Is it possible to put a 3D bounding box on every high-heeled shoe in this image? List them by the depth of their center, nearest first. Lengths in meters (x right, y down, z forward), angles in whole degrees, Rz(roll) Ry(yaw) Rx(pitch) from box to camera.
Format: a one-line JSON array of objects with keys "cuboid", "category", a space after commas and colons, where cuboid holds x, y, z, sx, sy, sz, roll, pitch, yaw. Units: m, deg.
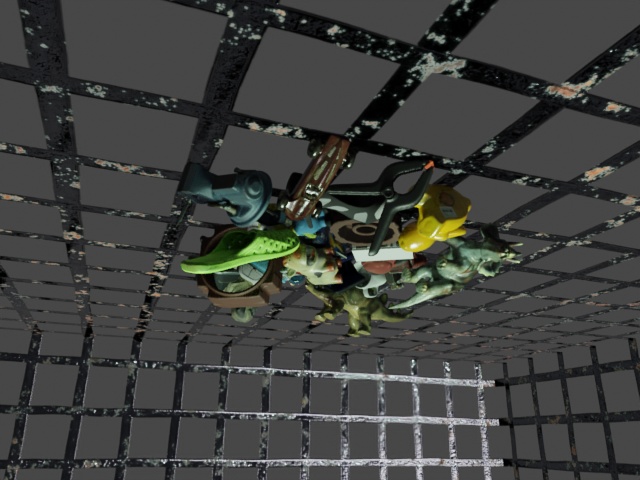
[{"cuboid": [0.054, -0.104, 1.120, 0.249, 0.086, 0.145, -17, 127, -5], "category": "high-heeled shoe"}]

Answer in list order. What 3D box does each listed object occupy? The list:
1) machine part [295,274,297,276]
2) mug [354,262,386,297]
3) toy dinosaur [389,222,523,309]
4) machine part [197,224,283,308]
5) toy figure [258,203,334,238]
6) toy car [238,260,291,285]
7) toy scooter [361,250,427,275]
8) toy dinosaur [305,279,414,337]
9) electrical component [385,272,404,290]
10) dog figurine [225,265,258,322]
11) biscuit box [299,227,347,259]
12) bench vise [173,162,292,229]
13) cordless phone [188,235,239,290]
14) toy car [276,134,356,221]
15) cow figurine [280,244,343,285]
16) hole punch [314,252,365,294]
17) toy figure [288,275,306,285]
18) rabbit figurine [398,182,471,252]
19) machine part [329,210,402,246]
[{"cuboid": [-0.102, 0.067, 1.526, 0.243, 0.079, 0.079, -9, 157, 20], "category": "machine part"}, {"cuboid": [0.158, 0.118, 1.625, 0.081, 0.109, 0.107, -22, 163, 39], "category": "mug"}, {"cuboid": [0.345, 0.078, 1.388, 0.192, 0.131, 0.404, 11, 145, -19], "category": "toy dinosaur"}, {"cuboid": [-0.196, 0.061, 1.333, 0.202, 0.201, 0.087, -2, 157, 9], "category": "machine part"}, {"cuboid": [-0.057, -0.042, 1.231, 0.180, 0.082, 0.089, -8, 159, 15], "category": "toy figure"}, {"cuboid": [-0.161, 0.075, 1.435, 0.162, 0.103, 0.109, 36, 172, 20], "category": "toy car"}, {"cuboid": [0.208, 0.047, 1.467, 0.184, 0.075, 0.135, -1, 158, -4], "category": "toy scooter"}, {"cuboid": [0.131, 0.199, 1.685, 0.471, 0.198, 0.105, 30, 155, -34], "category": "toy dinosaur"}, {"cuboid": [0.222, 0.101, 1.589, 0.045, 0.102, 0.078, -11, -178, 35], "category": "electrical component"}, {"cuboid": [-0.259, 0.159, 1.615, 0.121, 0.190, 0.172, 12, 158, -27], "category": "dog figurine"}, {"cuboid": [-0.003, -0.004, 1.356, 0.063, 0.059, 0.202, -10, 158, 28], "category": "biscuit box"}, {"cuboid": [-0.162, -0.076, 1.093, 0.224, 0.129, 0.240, -13, 151, 39], "category": "bench vise"}, {"cuboid": [-0.315, 0.048, 1.492, 0.147, 0.089, 0.184, 22, 147, 32], "category": "cordless phone"}, {"cuboid": [-0.008, -0.110, 1.008, 0.089, 0.053, 0.202, 18, 132, -23], "category": "toy car"}, {"cuboid": [-0.022, 0.058, 1.324, 0.127, 0.085, 0.194, -11, 158, 12], "category": "cow figurine"}, {"cuboid": [0.051, 0.083, 1.524, 0.142, 0.092, 0.116, -28, -156, -22], "category": "hole punch"}, {"cuboid": [-0.068, 0.103, 1.630, 0.064, 0.058, 0.154, -33, 178, 0], "category": "toy figure"}, {"cuboid": [0.240, -0.040, 1.176, 0.162, 0.122, 0.173, -12, 149, -37], "category": "rabbit figurine"}, {"cuboid": [0.108, -0.039, 1.268, 0.179, 0.056, 0.179, 2, 159, 1], "category": "machine part"}]
